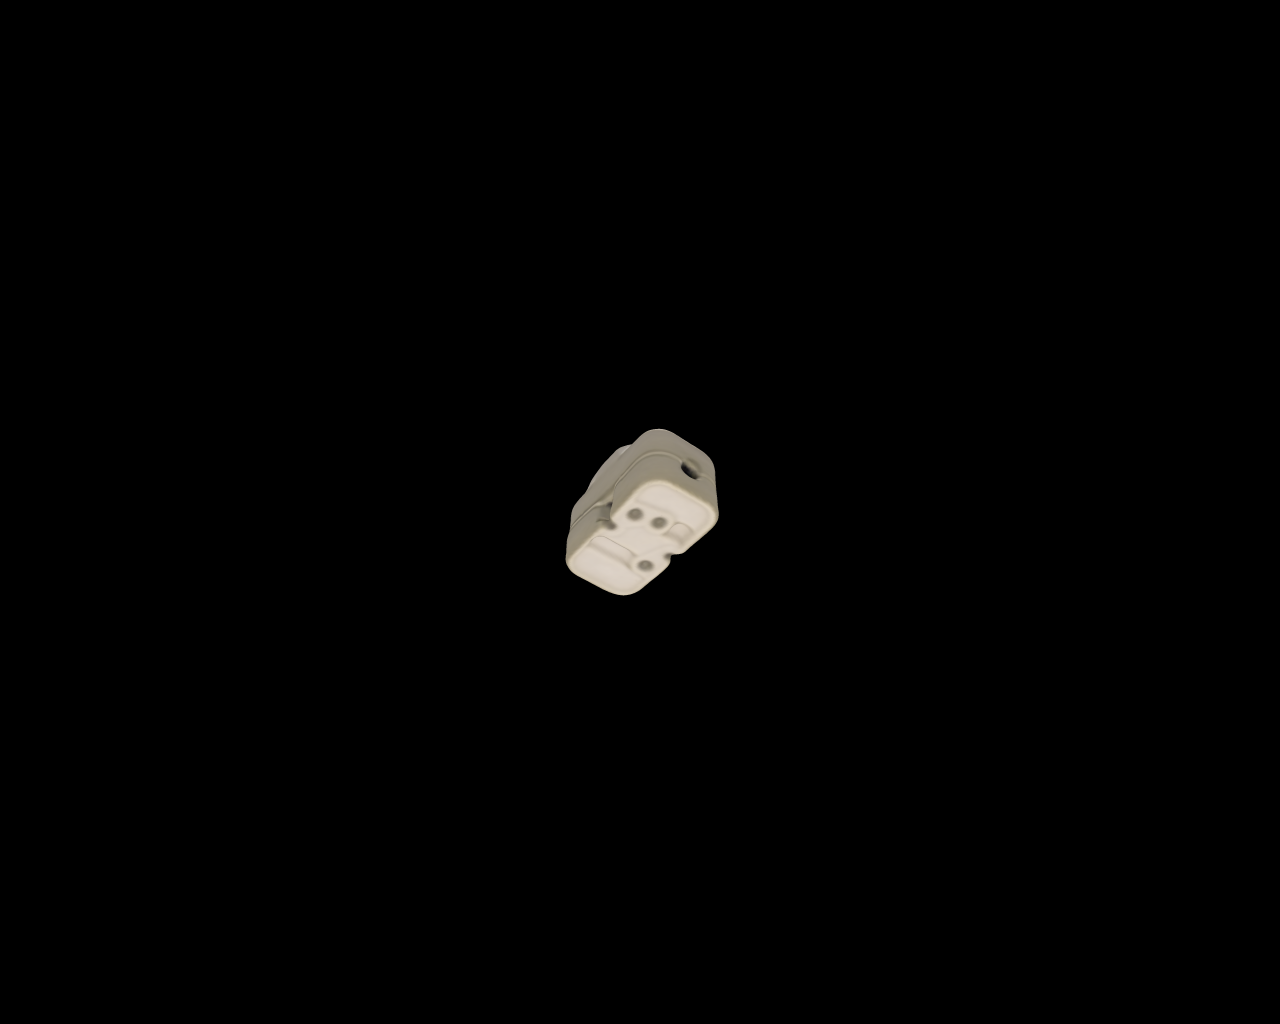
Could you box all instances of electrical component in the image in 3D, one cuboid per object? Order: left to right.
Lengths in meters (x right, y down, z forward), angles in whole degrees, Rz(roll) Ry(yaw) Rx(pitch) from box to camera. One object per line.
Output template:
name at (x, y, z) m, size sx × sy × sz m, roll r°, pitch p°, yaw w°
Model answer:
electrical component at (0.001, -0.003, 0.650) m, size 0.053 × 0.059 × 0.095 m, roll 30°, pitch -54°, yaw -24°
